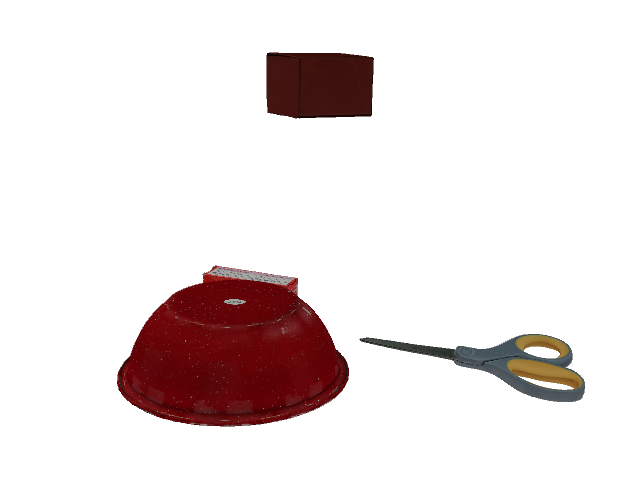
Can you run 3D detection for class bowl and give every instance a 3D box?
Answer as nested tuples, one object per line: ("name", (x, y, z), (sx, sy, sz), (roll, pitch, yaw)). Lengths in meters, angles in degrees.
("bowl", (-0.060, 0.067, 0.736), (0.162, 0.055, 0.162), (0, 17, 0))

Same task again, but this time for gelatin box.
("gelatin box", (-0.067, 0.067, 1.001), (0.089, 0.073, 0.030), (8, 18, 19))

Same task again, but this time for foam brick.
("foam brick", (0.000, -0.131, 0.903), (0.078, 0.051, 0.053), (-6, 15, -33))

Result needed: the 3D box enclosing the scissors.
("scissors", (0.145, 0.099, 0.979), (0.202, 0.016, 0.096), (17, 31, 17))
